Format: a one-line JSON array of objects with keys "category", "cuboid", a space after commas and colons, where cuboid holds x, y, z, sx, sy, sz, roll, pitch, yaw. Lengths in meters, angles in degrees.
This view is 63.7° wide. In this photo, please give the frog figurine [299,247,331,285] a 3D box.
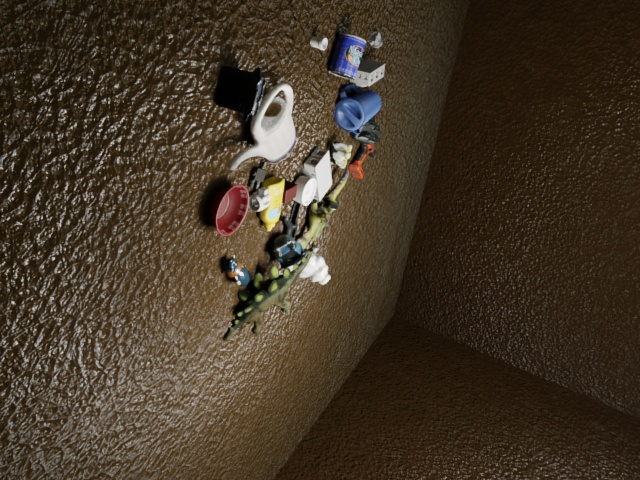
[{"category": "frog figurine", "cuboid": [-0.035, 0.119, 2.145, 0.136, 0.162, 0.122, -33, 155, 18]}]

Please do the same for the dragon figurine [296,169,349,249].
[{"category": "dragon figurine", "cuboid": [0.007, -0.110, 2.190, 0.418, 0.123, 0.237, -51, 169, -37]}]

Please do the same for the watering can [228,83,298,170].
[{"category": "watering can", "cuboid": [-0.163, -0.307, 1.549, 0.353, 0.104, 0.220, -63, 158, -20]}]
